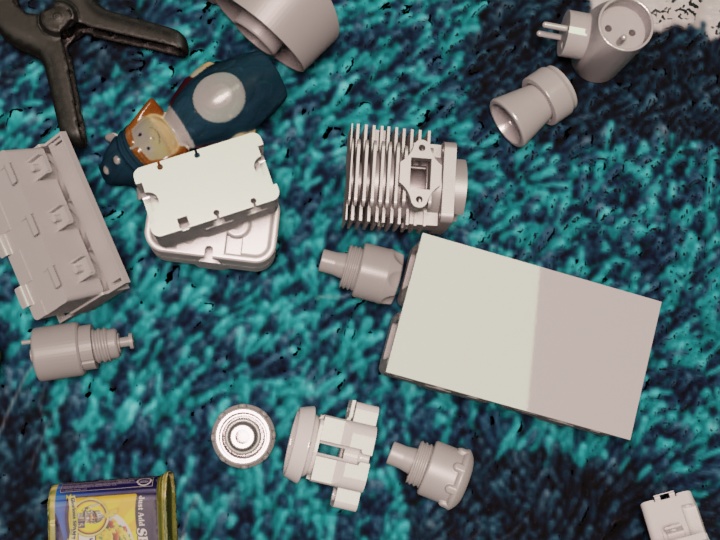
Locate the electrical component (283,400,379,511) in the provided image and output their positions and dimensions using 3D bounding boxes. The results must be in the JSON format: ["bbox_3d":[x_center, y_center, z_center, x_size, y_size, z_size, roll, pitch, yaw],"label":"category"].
[{"bbox_3d":[-0.023,0.132,0.793,0.057,0.058,0.078,14,81,-6],"label":"electrical component"}]

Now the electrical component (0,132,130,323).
[{"bbox_3d":[-0.228,-0.029,0.788,0.079,0.063,0.121,-28,83,32],"label":"electrical component"}]

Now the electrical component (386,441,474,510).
[{"bbox_3d":[0.051,0.148,0.805,0.062,0.048,0.048,21,80,5],"label":"electrical component"}]

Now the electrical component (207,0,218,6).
[{"bbox_3d":[-0.119,-0.258,0.838,0.061,0.061,0.096,33,80,0],"label":"electrical component"}]

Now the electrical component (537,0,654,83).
[{"bbox_3d":[0.180,-0.183,0.847,0.079,0.077,0.043,9,81,-3],"label":"electrical component"}]

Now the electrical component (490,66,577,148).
[{"bbox_3d":[0.138,-0.130,0.852,0.055,0.045,0.045,-34,86,-9],"label":"electrical component"}]

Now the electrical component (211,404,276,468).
[{"bbox_3d":[-0.086,0.121,0.786,0.048,0.062,0.048,1,82,-5],"label":"electrical component"}]

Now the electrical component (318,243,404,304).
[{"bbox_3d":[0.000,0.000,0.821,0.062,0.043,0.043,14,81,-2],"label":"electrical component"}]

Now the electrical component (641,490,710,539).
[{"bbox_3d":[0.238,0.201,0.799,0.042,0.081,0.063,-20,55,14],"label":"electrical component"}]

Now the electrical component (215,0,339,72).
[{"bbox_3d":[-0.062,-0.200,0.817,0.099,0.099,0.064,39,86,1],"label":"electrical component"}]

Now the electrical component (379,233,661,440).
[{"bbox_3d":[0.118,0.052,0.814,0.186,0.060,0.105,16,81,-4],"label":"electrical component"}]

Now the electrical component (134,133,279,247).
[{"bbox_3d":[-0.106,-0.054,0.751,0.089,0.055,0.050,-18,84,-7],"label":"electrical component"}]

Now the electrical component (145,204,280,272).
[{"bbox_3d":[-0.109,-0.031,0.807,0.095,0.059,0.053,7,81,-4],"label":"electrical component"}]

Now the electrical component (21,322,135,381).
[{"bbox_3d":[-0.207,0.058,0.795,0.078,0.040,0.040,-8,83,-6],"label":"electrical component"}]
